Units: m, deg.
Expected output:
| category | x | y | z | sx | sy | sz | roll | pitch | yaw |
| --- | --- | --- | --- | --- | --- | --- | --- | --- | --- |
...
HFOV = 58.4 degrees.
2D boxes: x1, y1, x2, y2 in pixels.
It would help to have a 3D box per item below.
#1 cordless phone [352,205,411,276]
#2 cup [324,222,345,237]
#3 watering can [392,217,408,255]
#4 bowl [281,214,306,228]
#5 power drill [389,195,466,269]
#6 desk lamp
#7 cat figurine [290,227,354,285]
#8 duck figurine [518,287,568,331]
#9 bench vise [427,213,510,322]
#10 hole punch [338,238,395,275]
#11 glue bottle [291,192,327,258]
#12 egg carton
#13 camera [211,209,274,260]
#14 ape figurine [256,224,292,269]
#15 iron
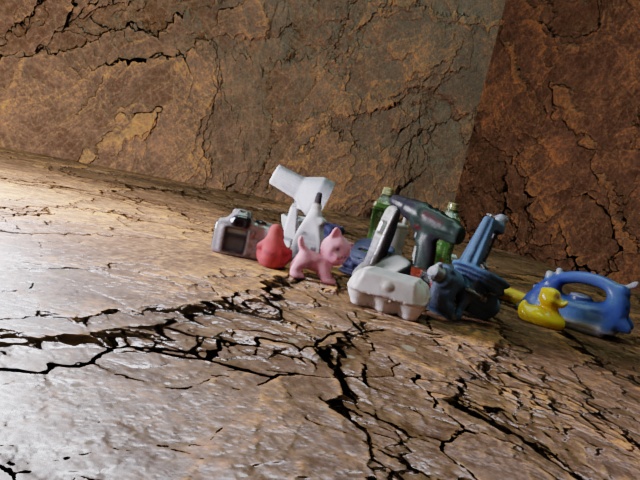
| category | x | y | z | sx | sy | sz | roll | pitch | yaw |
| --- | --- | --- | --- | --- | --- | --- | --- | --- | --- |
| cordless phone | 0.142 | 0.021 | 1.207 | 0.094 | 0.185 | 0.147 | 10 | 7 | -21 |
| cup | 0.014 | 0.005 | 1.482 | 0.092 | 0.095 | 0.117 | 12 | 7 | -10 |
| watering can | 0.233 | -0.039 | 1.859 | 0.100 | 0.194 | 0.173 | 15 | 7 | 19 |
| bowl | -0.042 | -0.025 | 1.723 | 0.167 | 0.075 | 0.167 | 13 | 7 | -1 |
| power drill | 0.261 | 0.001 | 1.512 | 0.228 | 0.208 | 0.076 | 17 | 8 | 33 |
| desk lamp | -0.077 | -0.090 | 1.592 | 0.203 | 0.213 | 0.118 | 12 | 7 | -5 |
| cat figurine | 0.009 | 0.027 | 1.186 | 0.128 | 0.118 | 0.067 | 12 | 7 | -11 |
| duck figurine | 0.502 | 0.147 | 1.281 | 0.104 | 0.086 | 0.078 | 15 | 7 | 18 |
| bench vise | 0.305 | 0.051 | 1.117 | 0.121 | 0.220 | 0.208 | 17 | 8 | 34 |
| hole punch | 0.112 | 0.044 | 1.360 | 0.108 | 0.091 | 0.101 | 17 | 8 | 32 |
| glue bottle | -0.018 | -0.029 | 1.371 | 0.078 | 0.173 | 0.037 | 15 | 7 | 17 |
| egg carton | 0.128 | 0.095 | 1.052 | 0.150 | 0.069 | 0.107 | 15 | 7 | 15 |
| camera | -0.168 | -0.019 | 1.301 | 0.143 | 0.101 | 0.136 | 12 | 7 | -11 |
| ape figurine | -0.096 | 0.012 | 1.221 | 0.077 | 0.092 | 0.076 | 15 | 7 | 16 |
| iron | 0.606 | 0.134 | 1.349 | 0.257 | 0.141 | 0.119 | 17 | 8 | 30 |
